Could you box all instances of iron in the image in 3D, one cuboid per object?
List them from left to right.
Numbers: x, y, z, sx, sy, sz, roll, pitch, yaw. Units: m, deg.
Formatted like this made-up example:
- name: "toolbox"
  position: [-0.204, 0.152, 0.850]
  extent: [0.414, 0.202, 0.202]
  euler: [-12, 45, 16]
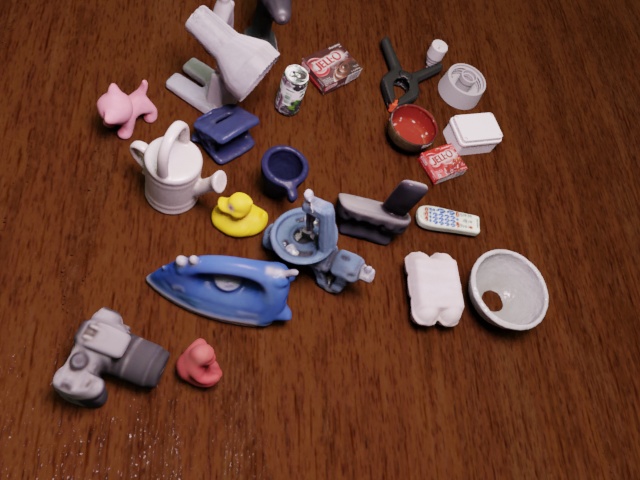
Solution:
- name: "iron"
  position: [-0.162, 0.063, 0.966]
  extent: [0.258, 0.141, 0.118]
  euler: [9, 62, -12]

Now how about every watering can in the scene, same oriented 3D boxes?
- name: "watering can"
  position: [-0.250, -0.132, 1.008]
  extent: [0.173, 0.194, 0.101]
  euler: [7, 62, -13]

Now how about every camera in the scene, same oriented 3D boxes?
- name: "camera"
  position: [-0.313, 0.189, 0.882]
  extent: [0.137, 0.100, 0.143]
  euler: [23, 60, -4]

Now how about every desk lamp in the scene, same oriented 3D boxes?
- name: "desk lamp"
  position: [-0.192, -0.336, 1.116]
  extent: [0.203, 0.213, 0.118]
  euler: [33, 60, 2]

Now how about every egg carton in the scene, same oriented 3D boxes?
- name: "egg carton"
  position: [0.217, 0.095, 1.102]
  extent: [0.107, 0.069, 0.150]
  euler: [2, 64, -15]

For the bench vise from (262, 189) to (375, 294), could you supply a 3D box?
- name: "bench vise"
  position: [0.011, -0.007, 1.006]
  extent: [0.207, 0.219, 0.121]
  euler: [15, 61, -9]

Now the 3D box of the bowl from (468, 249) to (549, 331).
- name: "bowl"
  position: [0.359, 0.107, 1.134]
  extent: [0.168, 0.074, 0.167]
  euler: [7, 63, -13]

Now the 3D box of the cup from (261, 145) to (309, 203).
- name: "cup"
  position: [-0.071, -0.110, 1.106]
  extent: [0.092, 0.095, 0.117]
  euler: [-9, 67, -20]

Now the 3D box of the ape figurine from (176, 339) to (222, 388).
- name: "ape figurine"
  position: [-0.191, 0.194, 0.920]
  extent: [0.076, 0.092, 0.078]
  euler: [3, 63, -15]

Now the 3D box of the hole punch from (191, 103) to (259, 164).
- name: "hole punch"
  position: [-0.188, -0.221, 1.130]
  extent: [0.109, 0.091, 0.101]
  euler: [-38, 79, -28]

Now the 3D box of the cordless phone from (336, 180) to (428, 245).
- name: "cordless phone"
  position: [0.116, -0.076, 1.091]
  extent: [0.148, 0.185, 0.094]
  euler: [11, 62, -11]

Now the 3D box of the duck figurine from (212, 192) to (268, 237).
- name: "duck figurine"
  position: [-0.145, -0.054, 1.061]
  extent: [0.105, 0.086, 0.077]
  euler: [10, 62, -11]

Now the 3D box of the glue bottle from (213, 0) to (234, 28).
- name: "glue bottle"
  position: [-0.205, -0.471, 1.203]
  extent: [0.037, 0.173, 0.078]
  euler: [25, 60, -3]

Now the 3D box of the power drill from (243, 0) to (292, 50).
- name: "power drill"
  position: [-0.109, -0.482, 1.216]
  extent: [0.076, 0.208, 0.229]
  euler: [-4, 65, -17]

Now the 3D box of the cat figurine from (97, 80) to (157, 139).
- name: "cat figurine"
  position: [-0.368, -0.254, 1.078]
  extent: [0.067, 0.117, 0.128]
  euler: [38, 60, 5]
